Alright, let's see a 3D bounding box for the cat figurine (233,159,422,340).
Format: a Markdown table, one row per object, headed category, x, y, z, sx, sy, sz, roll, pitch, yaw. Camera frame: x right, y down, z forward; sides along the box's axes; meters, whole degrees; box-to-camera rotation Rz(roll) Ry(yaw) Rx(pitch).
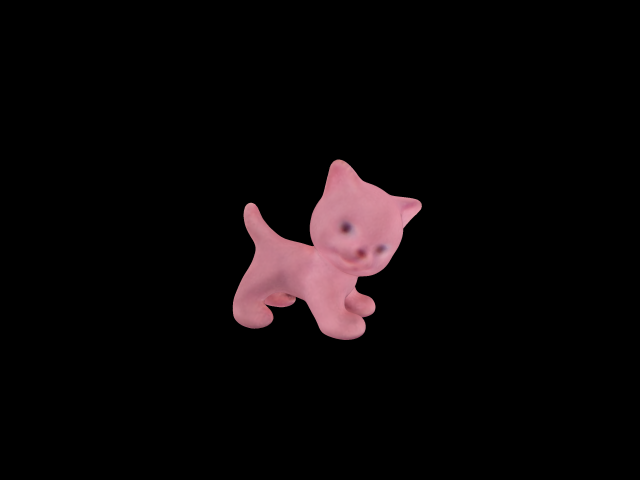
| category | x | y | z | sx | sy | sz | roll | pitch | yaw |
| --- | --- | --- | --- | --- | --- | --- | --- | --- | --- |
| cat figurine | 0.004 | 0.001 | 0.400 | 0.127 | 0.118 | 0.067 | 4 | 14 | 15 |
